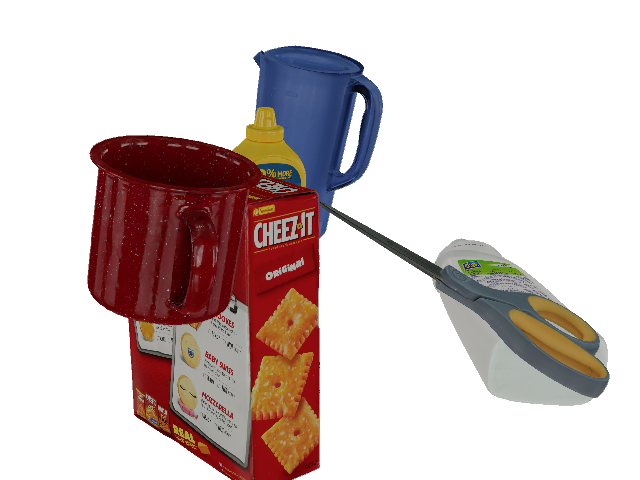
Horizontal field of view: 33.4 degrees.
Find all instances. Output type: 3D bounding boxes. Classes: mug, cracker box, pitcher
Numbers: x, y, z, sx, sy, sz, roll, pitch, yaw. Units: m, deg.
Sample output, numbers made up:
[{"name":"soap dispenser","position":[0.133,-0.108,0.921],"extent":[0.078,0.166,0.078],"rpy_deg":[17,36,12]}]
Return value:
[{"name":"mug","position":[-0.079,-0.001,0.578],"extent":[0.093,0.081,0.117],"rpy_deg":[0,22,-27]},{"name":"cracker box","position":[-0.074,0.054,0.790],"extent":[0.071,0.214,0.164],"rpy_deg":[-14,22,-38]},{"name":"pitcher","position":[-0.019,-0.121,1.379],"extent":[0.144,0.243,0.149],"rpy_deg":[2,23,-17]}]

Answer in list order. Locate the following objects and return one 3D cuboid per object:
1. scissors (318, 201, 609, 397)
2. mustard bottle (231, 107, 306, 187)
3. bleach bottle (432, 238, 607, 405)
[{"name":"scissors","position":[0.097,0.027,0.668],"extent":[0.202,0.016,0.096],"rpy_deg":[37,24,20]},{"name":"mustard bottle","position":[-0.064,-0.051,1.174],"extent":[0.096,0.192,0.058],"rpy_deg":[-3,19,-20]},{"name":"bleach bottle","position":[0.164,0.057,0.960],"extent":[0.102,0.068,0.251],"rpy_deg":[5,21,-9]}]
